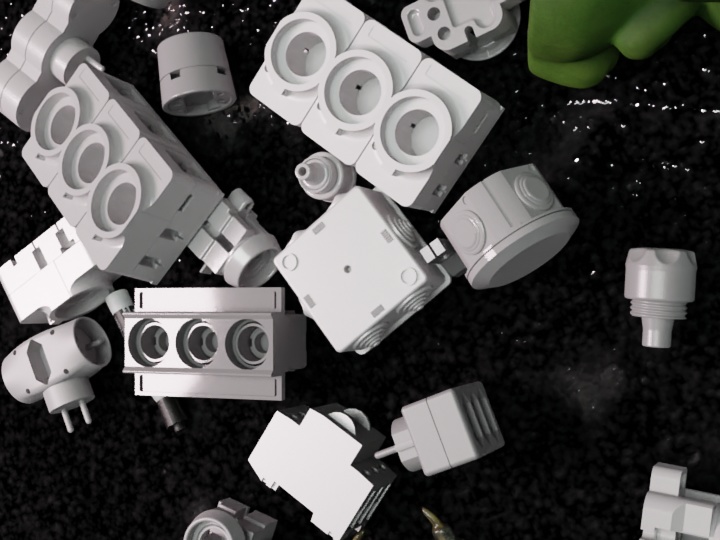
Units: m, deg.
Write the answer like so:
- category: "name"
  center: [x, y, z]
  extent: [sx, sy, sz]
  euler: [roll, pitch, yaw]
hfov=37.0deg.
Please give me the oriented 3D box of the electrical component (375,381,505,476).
- category: "electrical component"
  center: [0.047, 0.111, 0.719]
  extent: [0.077, 0.066, 0.047]
  euler: [-24, 80, 21]

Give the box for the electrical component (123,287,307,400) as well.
- category: "electrical component"
  center: [-0.104, 0.052, 0.786]
  extent: [0.121, 0.063, 0.078]
  euler: [-1, 89, 23]

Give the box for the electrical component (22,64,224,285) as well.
- category: "electrical component"
  center: [-0.183, -0.074, 0.802]
  extent: [0.089, 0.062, 0.150]
  euler: [-51, 56, 14]

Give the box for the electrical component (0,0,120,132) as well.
- category: "electrical component"
  center: [-0.232, -0.168, 0.850]
  extent: [0.074, 0.052, 0.138]
  euler: [37, 103, 19]

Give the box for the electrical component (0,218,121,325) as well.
- category: "electrical component"
  center: [-0.231, 0.003, 0.847]
  extent: [0.089, 0.050, 0.055]
  euler: [-34, 75, 19]

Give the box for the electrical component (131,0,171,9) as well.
- category: "electrical component"
  center: [-0.170, -0.243, 0.804]
  extent: [0.099, 0.099, 0.064]
  euler: [45, 112, 18]

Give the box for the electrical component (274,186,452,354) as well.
- category: "electrical component"
  center: [0.000, 0.000, 0.750]
  extent: [0.100, 0.048, 0.099]
  euler: [-41, 75, 16]

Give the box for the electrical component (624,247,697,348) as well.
- category: "electrical component"
  center: [0.187, 0.017, 0.673]
  extent: [0.043, 0.043, 0.062]
  euler: [4, 92, 23]

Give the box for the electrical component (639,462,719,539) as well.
- category: "electrical component"
  center: [0.205, 0.162, 0.656]
  extent: [0.057, 0.058, 0.078]
  euler: [7, 92, 26]

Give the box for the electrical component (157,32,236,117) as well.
- category: "electrical component"
  center: [-0.123, -0.146, 0.804]
  extent: [0.055, 0.055, 0.047]
  euler: [-14, 80, 22]

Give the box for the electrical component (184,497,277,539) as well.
- category: "electrical component"
  center: [-0.096, 0.196, 0.783]
  extent: [0.066, 0.055, 0.048]
  euler: [20, 96, 22]

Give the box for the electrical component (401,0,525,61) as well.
- category: "electrical component"
  center: [0.075, -0.172, 0.717]
  extent: [0.078, 0.057, 0.058]
  euler: [-22, 81, 21]

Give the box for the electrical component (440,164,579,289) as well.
- category: "electrical component"
  center: [0.096, -0.027, 0.694]
  extent: [0.080, 0.080, 0.051]
  euler: [-37, 71, 18]

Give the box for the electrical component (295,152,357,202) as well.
- category: "electrical component"
  center: [-0.027, -0.066, 0.756]
  extent: [0.035, 0.061, 0.035]
  euler: [0, 89, 23]

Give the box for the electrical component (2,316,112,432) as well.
- category: "electrical component"
  center: [-0.234, 0.088, 0.851]
  extent: [0.077, 0.043, 0.079]
  euler: [-27, 79, 20]

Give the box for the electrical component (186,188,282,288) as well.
- category: "electrical component"
  center: [-0.090, -0.018, 0.792]
  extent: [0.055, 0.048, 0.066]
  euler: [44, 105, 26]

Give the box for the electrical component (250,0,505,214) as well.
- category: "electrical component"
  center: [0.009, -0.119, 0.742]
  extent: [0.150, 0.062, 0.089]
  euler: [38, 103, 19]
